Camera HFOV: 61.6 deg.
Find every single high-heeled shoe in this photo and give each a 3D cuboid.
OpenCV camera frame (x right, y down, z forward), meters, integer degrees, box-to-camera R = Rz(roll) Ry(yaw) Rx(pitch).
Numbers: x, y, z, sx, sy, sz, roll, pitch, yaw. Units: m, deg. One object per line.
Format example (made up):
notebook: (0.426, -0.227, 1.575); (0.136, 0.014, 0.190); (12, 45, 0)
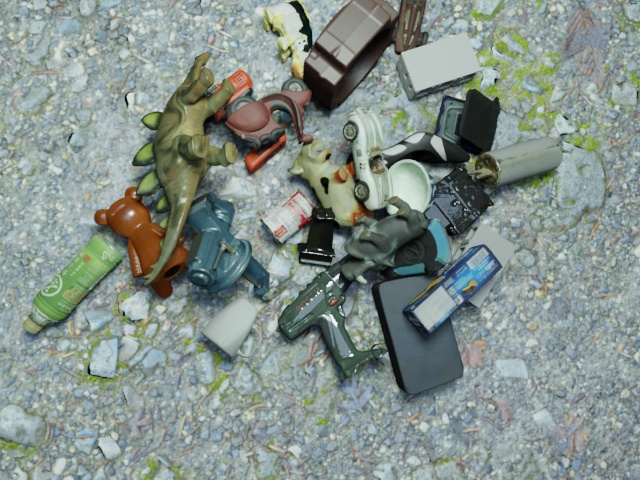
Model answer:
high-heeled shoe: (0.181, -0.151, 1.119); (0.249, 0.086, 0.145); (15, 86, 2)

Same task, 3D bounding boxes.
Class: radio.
radio: (0.199, 0.184, 1.095); (0.131, 0.073, 0.229); (-15, 88, -6)

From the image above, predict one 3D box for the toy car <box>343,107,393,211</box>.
toy car: (0.097, -0.157, 1.044); (0.073, 0.056, 0.201); (-20, 103, -47)

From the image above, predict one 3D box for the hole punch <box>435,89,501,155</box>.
hole punch: (0.312, -0.247, 1.142); (0.115, 0.092, 0.142); (18, 80, -35)

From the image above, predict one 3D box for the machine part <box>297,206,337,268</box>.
machine part: (-0.002, -0.003, 1.082); (0.084, 0.039, 0.138); (15, 124, 3)

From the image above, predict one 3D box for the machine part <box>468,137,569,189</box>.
machine part: (0.415, -0.163, 1.121); (0.243, 0.079, 0.079); (-18, 87, -19)

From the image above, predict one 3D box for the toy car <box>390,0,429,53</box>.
toy car: (0.201, -0.502, 1.164); (0.089, 0.053, 0.202); (12, 83, -7)

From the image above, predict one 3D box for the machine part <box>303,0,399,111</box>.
machine part: (0.055, -0.371, 1.065); (0.087, 0.201, 0.201); (41, 83, 2)

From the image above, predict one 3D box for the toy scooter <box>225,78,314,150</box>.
toy scooter: (-0.086, -0.230, 1.047); (0.184, 0.075, 0.135); (-25, 78, -10)

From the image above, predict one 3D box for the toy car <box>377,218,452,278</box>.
toy car: (0.194, 0.021, 1.089); (0.162, 0.103, 0.109); (-20, 80, 29)

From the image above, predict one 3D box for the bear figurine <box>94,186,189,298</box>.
bear figurine: (-0.342, 0.002, 1.061); (0.120, 0.131, 0.196); (-42, 71, -9)

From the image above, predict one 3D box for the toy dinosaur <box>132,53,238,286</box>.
toy dinosaur: (-0.254, -0.153, 0.992); (0.199, 0.105, 0.471); (-15, 61, 35)

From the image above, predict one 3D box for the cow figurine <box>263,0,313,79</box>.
cow figurine: (-0.047, -0.420, 1.132); (0.098, 0.068, 0.167); (-27, 89, -12)

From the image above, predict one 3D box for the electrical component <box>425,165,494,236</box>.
electrical component: (0.278, -0.075, 1.130); (0.134, 0.058, 0.115); (-40, 87, -7)

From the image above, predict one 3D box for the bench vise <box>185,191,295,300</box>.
bench vise: (-0.171, 0.027, 1.046); (0.129, 0.224, 0.240); (-32, 125, 19)

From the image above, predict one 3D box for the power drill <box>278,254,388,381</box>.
power drill: (0.048, 0.157, 1.073); (0.232, 0.086, 0.207); (-34, 85, -4)

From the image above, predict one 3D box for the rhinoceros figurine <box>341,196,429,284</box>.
rhinoceros figurine: (0.115, 0.004, 1.022); (0.190, 0.073, 0.112); (-39, 121, 9)

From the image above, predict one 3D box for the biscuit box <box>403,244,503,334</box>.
biscuit box: (0.257, 0.093, 1.041); (0.203, 0.063, 0.059); (-40, 90, -11)

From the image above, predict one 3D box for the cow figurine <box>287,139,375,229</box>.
cow figurine: (0.017, -0.114, 1.091); (0.085, 0.127, 0.194); (-39, 109, -49)

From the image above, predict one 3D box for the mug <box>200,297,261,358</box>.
mug: (-0.163, 0.173, 1.064); (0.110, 0.080, 0.107); (35, 74, 5)
